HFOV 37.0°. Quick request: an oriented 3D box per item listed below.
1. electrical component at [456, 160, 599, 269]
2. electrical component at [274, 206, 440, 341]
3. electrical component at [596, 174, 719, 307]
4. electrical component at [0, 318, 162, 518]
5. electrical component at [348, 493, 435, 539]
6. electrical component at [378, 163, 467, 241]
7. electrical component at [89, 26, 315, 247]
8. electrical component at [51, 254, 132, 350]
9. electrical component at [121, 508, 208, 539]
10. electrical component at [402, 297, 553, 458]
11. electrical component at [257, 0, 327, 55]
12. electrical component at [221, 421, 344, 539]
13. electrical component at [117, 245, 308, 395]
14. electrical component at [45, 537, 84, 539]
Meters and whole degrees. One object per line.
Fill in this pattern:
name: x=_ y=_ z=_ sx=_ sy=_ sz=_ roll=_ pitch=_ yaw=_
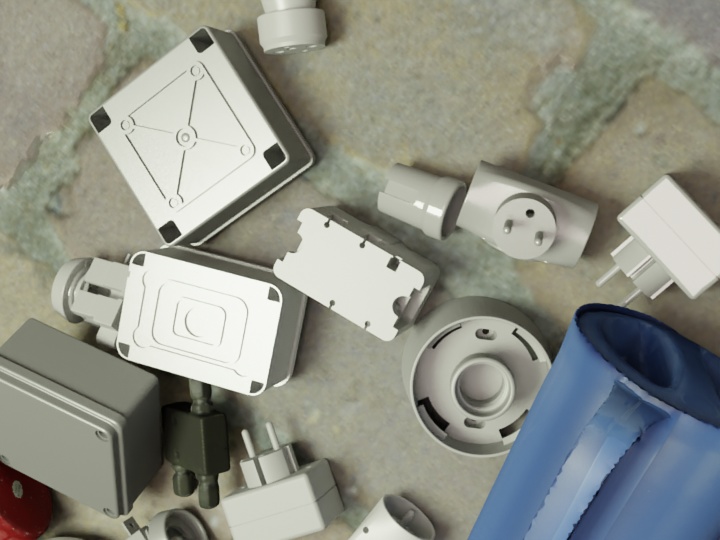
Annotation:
electrical component: x=0.099 y=-0.029 z=0.644 sx=0.077 sy=0.079 sz=0.044 roll=21 pitch=109 yaw=5
electrical component: x=0.000 y=0.000 z=0.694 sx=0.089 sy=0.056 sz=0.050 roll=30 pitch=103 yaw=12
electrical component: x=0.177 y=-0.009 z=0.645 sx=0.077 sy=0.047 sz=0.065 roll=-43 pitch=83 yaw=16
electrical component: x=-0.196 y=0.103 z=0.740 sx=0.109 sy=0.056 sz=0.108 roll=23 pitch=136 yaw=14
electrical component: x=0.024 y=0.203 z=0.714 sx=0.079 sy=0.043 sz=0.077 roll=39 pitch=105 yaw=9
electrical component: x=0.040 y=-0.045 z=0.688 sx=0.046 sy=0.040 sz=0.040 roll=23 pitch=101 yaw=19
electrical component: x=-0.105 y=-0.087 z=0.717 sx=0.109 sy=0.056 sz=0.108 roll=-34 pitch=85 yaw=17
electrical component: x=-0.181 y=0.018 z=0.753 sx=0.055 sy=0.048 sz=0.066 roll=15 pitch=72 yaw=19
electrical component: x=-0.141 y=0.200 z=0.763 sx=0.055 sy=0.048 sz=0.066 roll=-38 pitch=84 yaw=24
electrical component: x=0.076 y=0.069 z=0.687 sx=0.099 sy=0.064 sz=0.099 roll=0 pitch=97 yaw=3
electrical component: x=-0.046 y=-0.171 z=0.697 sx=0.045 sy=0.045 sz=0.055 roll=-5 pitch=94 yaw=17
electrical component: x=-0.058 y=0.142 z=0.731 sx=0.066 sy=0.047 sz=0.076 roll=-20 pitch=88 yaw=16
electrical component: x=-0.098 y=0.032 z=0.726 sx=0.113 sy=0.057 sz=0.078 roll=14 pitch=99 yaw=15
electrical component: x=-0.214 y=0.245 z=0.777 sx=0.108 sy=0.060 sz=0.108 roll=2 pitch=106 yaw=6
